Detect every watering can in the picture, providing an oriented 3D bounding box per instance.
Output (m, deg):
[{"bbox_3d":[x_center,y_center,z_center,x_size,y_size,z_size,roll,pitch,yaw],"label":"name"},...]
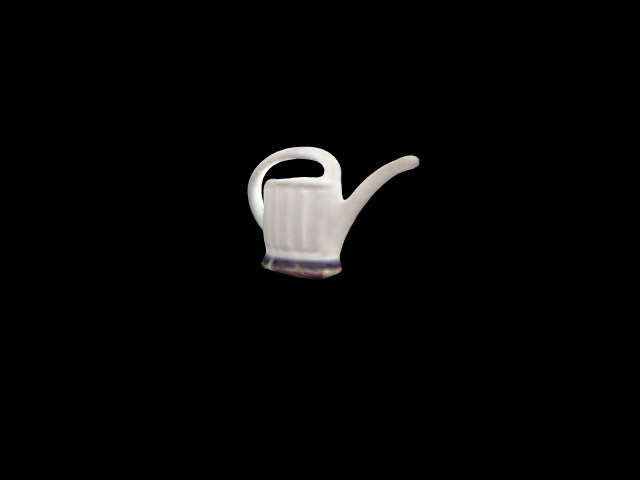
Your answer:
[{"bbox_3d":[0.003,-0.043,0.850,0.348,0.223,0.104,5,7,39],"label":"watering can"}]
